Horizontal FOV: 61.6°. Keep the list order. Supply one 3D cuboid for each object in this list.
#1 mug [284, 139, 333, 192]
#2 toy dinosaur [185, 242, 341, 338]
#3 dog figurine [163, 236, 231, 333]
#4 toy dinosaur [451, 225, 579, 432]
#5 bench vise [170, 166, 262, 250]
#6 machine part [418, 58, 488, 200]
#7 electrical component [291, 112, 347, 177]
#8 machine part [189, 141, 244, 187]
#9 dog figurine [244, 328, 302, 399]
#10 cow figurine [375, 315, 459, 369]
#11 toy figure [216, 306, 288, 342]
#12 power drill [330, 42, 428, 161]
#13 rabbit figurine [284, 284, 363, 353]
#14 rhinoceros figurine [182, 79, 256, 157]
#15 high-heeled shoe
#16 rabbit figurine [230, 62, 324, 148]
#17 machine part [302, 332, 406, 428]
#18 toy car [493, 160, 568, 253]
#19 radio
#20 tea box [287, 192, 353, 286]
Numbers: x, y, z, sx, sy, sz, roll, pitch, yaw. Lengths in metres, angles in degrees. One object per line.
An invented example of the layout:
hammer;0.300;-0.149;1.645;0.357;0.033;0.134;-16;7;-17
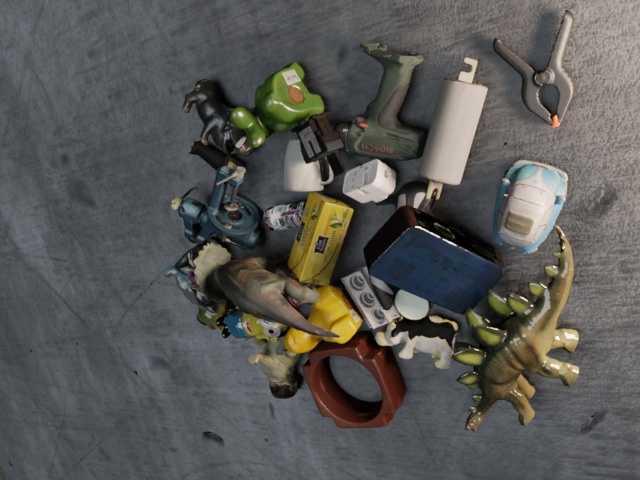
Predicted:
mug;-0.026;-0.153;1.089;0.110;0.081;0.107;3;101;35
toy dinosaur;-0.138;0.100;1.093;0.405;0.192;0.131;19;99;54
dog figurine;-0.262;0.123;1.320;0.191;0.108;0.219;-36;93;33
toy dinosaur;0.353;0.185;0.955;0.199;0.105;0.470;22;121;1
bench vise;-0.221;-0.080;1.194;0.224;0.129;0.240;33;135;8
machine part;0.226;-0.184;0.920;0.079;0.079;0.243;19;108;22
electrical component;0.003;-0.174;1.019;0.075;0.048;0.119;-17;96;49
machine part;-0.235;-0.180;1.226;0.139;0.039;0.084;32;130;14
dog figurine;-0.071;0.286;1.295;0.172;0.121;0.190;-24;125;14
cow figurine;0.196;0.193;1.103;0.168;0.068;0.098;12;109;22
toy figure;-0.151;0.183;1.247;0.180;0.089;0.082;-11;131;31
power drill;0.095;-0.249;0.982;0.232;0.086;0.207;23;114;26
rabbit figurine;-0.002;0.175;1.157;0.173;0.162;0.122;-39;87;12
rhinoceros figurine;-0.211;-0.257;1.165;0.112;0.073;0.190;-37;86;24
high-heeled shoe;0.169;0.014;1.027;0.145;0.086;0.248;-2;94;43
rabbit figurine;-0.098;-0.243;1.069;0.121;0.159;0.170;51;141;-8
machine part;0.077;0.314;1.209;0.201;0.087;0.201;-16;102;34
toy car;0.342;-0.048;0.905;0.109;0.103;0.161;23;117;22
radio;0.206;0.038;0.967;0.229;0.073;0.131;23;122;-21
tea box;-0.002;-0.003;1.091;0.098;0.068;0.169;40;116;63
